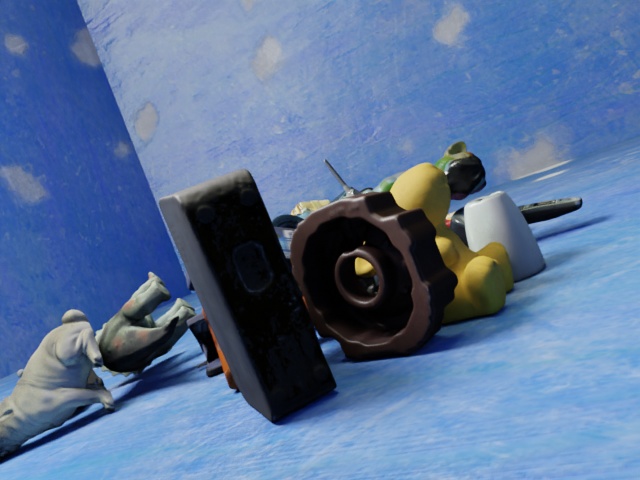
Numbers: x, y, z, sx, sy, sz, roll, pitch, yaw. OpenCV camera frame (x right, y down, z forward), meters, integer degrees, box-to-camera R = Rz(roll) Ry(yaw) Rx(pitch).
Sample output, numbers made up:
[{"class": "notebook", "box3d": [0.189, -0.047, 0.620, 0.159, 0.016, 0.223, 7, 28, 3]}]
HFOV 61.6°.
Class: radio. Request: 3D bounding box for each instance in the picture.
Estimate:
[{"class": "radio", "box3d": [-0.072, 0.050, 0.515, 0.073, 0.229, 0.131, -26, 7, -22]}]

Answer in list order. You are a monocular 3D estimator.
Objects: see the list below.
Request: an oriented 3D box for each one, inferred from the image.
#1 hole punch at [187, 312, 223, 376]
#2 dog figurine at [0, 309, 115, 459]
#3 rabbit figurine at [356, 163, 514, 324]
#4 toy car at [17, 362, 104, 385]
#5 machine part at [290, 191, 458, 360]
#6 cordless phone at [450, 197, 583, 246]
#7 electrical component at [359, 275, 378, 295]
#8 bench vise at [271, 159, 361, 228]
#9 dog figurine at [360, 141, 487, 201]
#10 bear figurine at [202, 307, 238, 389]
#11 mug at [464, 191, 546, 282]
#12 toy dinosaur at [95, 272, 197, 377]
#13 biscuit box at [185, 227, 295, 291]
[{"class": "hole punch", "box3d": [-0.135, 0.139, 0.814, 0.142, 0.092, 0.116, -25, -1, -11]}, {"class": "dog figurine", "box3d": [-0.411, 0.205, 0.767, 0.190, 0.172, 0.121, -14, -13, -28]}, {"class": "rabbit figurine", "box3d": [0.124, 0.002, 0.610, 0.162, 0.173, 0.122, -14, 10, 38]}, {"class": "toy car", "box3d": [-0.449, 0.249, 0.908, 0.103, 0.109, 0.161, -39, -6, -2]}, {"class": "machine part", "box3d": [0.050, 0.036, 0.551, 0.179, 0.179, 0.056, -19, 2, 42]}, {"class": "cordless phone", "box3d": [0.299, -0.024, 0.811, 0.184, 0.088, 0.146, -15, 4, 27]}, {"class": "electrical component", "box3d": [0.079, 0.058, 0.924, 0.048, 0.074, 0.119, -20, 6, 18]}, {"class": "bench vise", "box3d": [-0.009, -0.010, 0.828, 0.240, 0.129, 0.224, -43, 1, 37]}, {"class": "dog figurine", "box3d": [0.160, -0.072, 0.865, 0.219, 0.108, 0.191, -31, 3, -19]}, {"class": "bear figurine", "box3d": [-0.044, 0.095, 0.692, 0.196, 0.120, 0.132, -16, 4, -12]}, {"class": "mug", "box3d": [0.231, -0.008, 0.678, 0.081, 0.107, 0.109, -18, 6, 42]}, {"class": "toy dinosaur", "box3d": [-0.306, 0.161, 0.893, 0.192, 0.131, 0.405, -51, 7, -11]}, {"class": "biscuit box", "box3d": [-0.056, 0.025, 0.640, 0.203, 0.059, 0.062, 6, -51, -23]}]
